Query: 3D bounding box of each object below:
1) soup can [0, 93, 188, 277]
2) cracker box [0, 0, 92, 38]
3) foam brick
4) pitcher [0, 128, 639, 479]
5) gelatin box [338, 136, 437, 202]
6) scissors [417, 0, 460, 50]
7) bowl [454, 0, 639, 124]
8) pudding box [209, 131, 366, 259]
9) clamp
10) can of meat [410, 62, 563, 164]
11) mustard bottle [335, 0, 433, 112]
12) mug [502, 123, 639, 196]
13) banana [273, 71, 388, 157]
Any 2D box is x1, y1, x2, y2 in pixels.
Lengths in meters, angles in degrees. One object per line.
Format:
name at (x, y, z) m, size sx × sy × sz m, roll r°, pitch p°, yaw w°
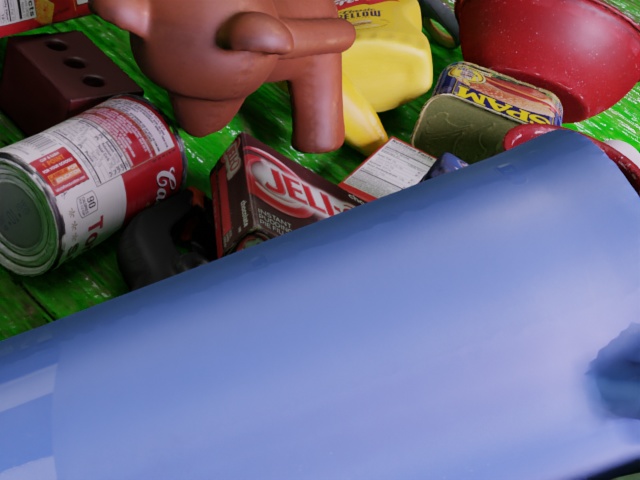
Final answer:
soup can at (-0.127, -0.031, 0.565) m, size 0.068 × 0.069 × 0.102 m, roll 31°, pitch 36°, yaw 17°
cracker box at (-0.259, -0.157, 0.636) m, size 0.164 × 0.072 × 0.213 m, roll 14°, pitch 29°, yaw 33°
foam brick at (-0.151, -0.085, 0.645) m, size 0.052 × 0.051 × 0.078 m, roll -17°, pitch 47°, yaw -40°
pitcher at (-0.001, 0.053, 0.402) m, size 0.242 × 0.149 × 0.145 m, roll -17°, pitch 65°, yaw -7°
gelatin box at (0.056, -0.024, 0.676) m, size 0.073 × 0.030 × 0.089 m, roll 27°, pitch 35°, yaw 15°
scissors at (0.089, -0.196, 0.849) m, size 0.096 × 0.016 × 0.202 m, roll 35°, pitch -5°, yaw -6°
bowl at (0.171, -0.134, 0.818) m, size 0.162 × 0.055 × 0.162 m, roll 21°, pitch -10°, yaw 4°
pudding box at (-0.004, 0.001, 0.572) m, size 0.113 × 0.039 × 0.090 m, roll 30°, pitch 28°, yaw -28°
clamp at (-0.055, 0.034, 0.535) m, size 0.120 × 0.039 × 0.171 m, roll 28°, pitch 31°, yaw -15°
can of meat at (0.123, -0.081, 0.763) m, size 0.102 × 0.057 × 0.083 m, roll 22°, pitch 31°, yaw 3°
mustard bottle at (0.031, -0.163, 0.825) m, size 0.096 × 0.058 × 0.191 m, roll -7°, pitch 31°, yaw 4°
mug at (0.141, -0.006, 0.642) m, size 0.093 × 0.082 × 0.117 m, roll 14°, pitch 34°, yaw -6°
banana at (-0.035, -0.121, 0.732) m, size 0.198 × 0.069 × 0.037 m, roll 29°, pitch 67°, yaw 14°
